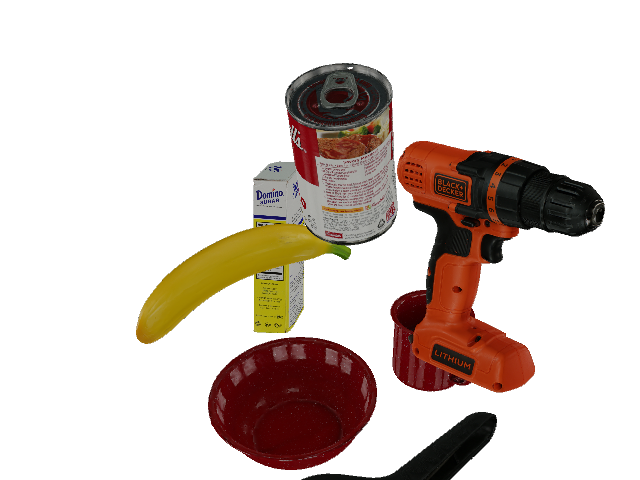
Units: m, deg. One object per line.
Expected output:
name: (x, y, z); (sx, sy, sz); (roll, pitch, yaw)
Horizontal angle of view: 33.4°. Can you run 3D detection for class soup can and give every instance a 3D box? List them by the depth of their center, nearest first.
soup can: (0.016, -0.056, 0.701); (0.068, 0.102, 0.068); (-4, 44, 4)

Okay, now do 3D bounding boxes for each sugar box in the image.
sugar box: (-0.046, 0.006, 1.190); (0.048, 0.176, 0.093); (1, 16, 11)

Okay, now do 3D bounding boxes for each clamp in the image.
clamp: (0.042, 0.169, 0.661); (0.210, 0.036, 0.164); (-5, 28, -3)

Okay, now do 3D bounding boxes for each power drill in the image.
power drill: (0.138, 0.022, 0.851); (0.057, 0.188, 0.185); (-16, 26, -39)

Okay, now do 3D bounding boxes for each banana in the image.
banana: (-0.076, 0.030, 0.877); (0.198, 0.069, 0.037); (-22, 34, 10)

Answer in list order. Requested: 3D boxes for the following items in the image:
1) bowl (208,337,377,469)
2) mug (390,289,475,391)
bowl: (-0.024, 0.166, 1.024); (0.162, 0.055, 0.162); (-4, 37, 3)
mug: (0.131, 0.119, 1.189); (0.093, 0.081, 0.117); (-24, 39, -34)
